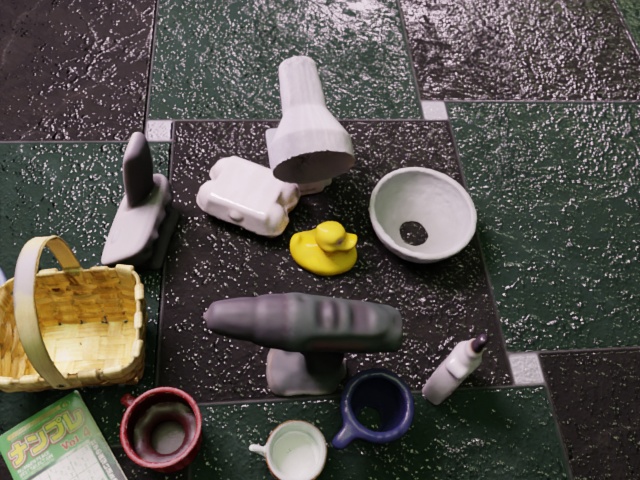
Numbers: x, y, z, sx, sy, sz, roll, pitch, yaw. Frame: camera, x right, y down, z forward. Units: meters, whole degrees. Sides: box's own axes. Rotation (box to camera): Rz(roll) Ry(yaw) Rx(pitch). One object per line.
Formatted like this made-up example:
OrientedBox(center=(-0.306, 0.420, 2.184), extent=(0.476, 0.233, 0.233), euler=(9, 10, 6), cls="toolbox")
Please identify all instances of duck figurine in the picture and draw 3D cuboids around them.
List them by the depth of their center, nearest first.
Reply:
OrientedBox(center=(0.008, 0.003, 0.856), extent=(0.104, 0.086, 0.077), euler=(10, 59, 0), cls="duck figurine")

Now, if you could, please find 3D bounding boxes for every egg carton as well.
OrientedBox(center=(-0.111, -0.066, 0.893), extent=(0.150, 0.069, 0.107), euler=(20, 60, 6), cls="egg carton")

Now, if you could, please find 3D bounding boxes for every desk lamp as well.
OrientedBox(center=(-0.028, -0.154, 0.870), extent=(0.118, 0.213, 0.203), euler=(-7, 61, -10), cls="desk lamp")

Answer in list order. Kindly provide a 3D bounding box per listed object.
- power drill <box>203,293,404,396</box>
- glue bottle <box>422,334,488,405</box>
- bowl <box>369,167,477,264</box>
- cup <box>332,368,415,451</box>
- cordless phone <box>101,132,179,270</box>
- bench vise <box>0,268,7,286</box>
OrientedBox(center=(-0.020, 0.129, 0.709), extent=(0.229, 0.208, 0.075), euler=(-1, 60, -6), cls="power drill")
OrientedBox(center=(0.181, 0.157, 0.734), extent=(0.037, 0.173, 0.078), euler=(40, 64, 17), cls="glue bottle")
OrientedBox(center=(0.154, -0.027, 0.895), extent=(0.167, 0.075, 0.167), euler=(3, 60, -4), cls="bowl")
OrientedBox(center=(0.058, 0.229, 0.725), extent=(0.118, 0.095, 0.091), euler=(-39, 70, -24), cls="cup")
OrientedBox(center=(-0.263, -0.051, 0.802), extent=(0.094, 0.185, 0.147), euler=(6, 59, -2), cls="cordless phone")
OrientedBox(center=(-0.491, 0.063, 0.692), extent=(0.207, 0.220, 0.121), euler=(-8, 61, -10), cls="bench vise")
